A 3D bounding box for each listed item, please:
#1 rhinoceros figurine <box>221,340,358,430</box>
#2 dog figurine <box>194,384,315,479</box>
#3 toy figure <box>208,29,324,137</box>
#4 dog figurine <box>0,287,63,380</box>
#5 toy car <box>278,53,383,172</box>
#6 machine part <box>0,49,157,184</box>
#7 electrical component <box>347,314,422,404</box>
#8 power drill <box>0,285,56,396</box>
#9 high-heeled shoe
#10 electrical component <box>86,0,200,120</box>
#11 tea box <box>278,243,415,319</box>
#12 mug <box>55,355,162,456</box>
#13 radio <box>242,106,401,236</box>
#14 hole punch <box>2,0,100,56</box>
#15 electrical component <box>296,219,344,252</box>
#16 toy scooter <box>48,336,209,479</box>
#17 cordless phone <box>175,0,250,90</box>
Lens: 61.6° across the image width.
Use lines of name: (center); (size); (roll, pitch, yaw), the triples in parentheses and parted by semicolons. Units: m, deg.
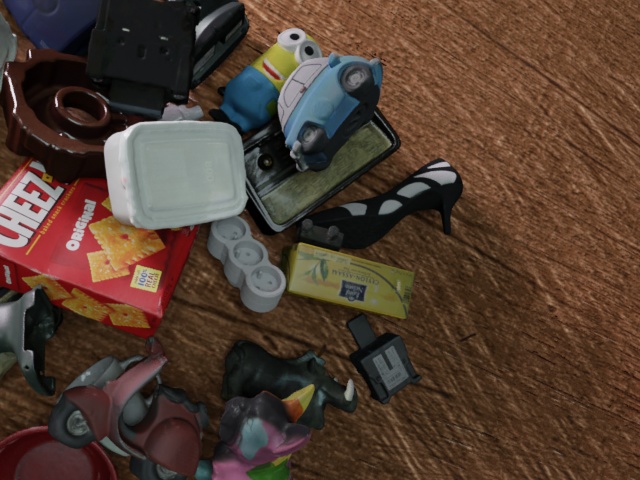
rhinoceros figurine: (-0.041, 0.197, 0.723); (0.190, 0.073, 0.112); (24, 68, -12)
dog figurine: (-0.057, 0.271, 0.634); (0.191, 0.108, 0.219); (36, 114, -12)
toy figure: (-0.071, -0.214, 0.738); (0.180, 0.089, 0.082); (-47, 113, -6)
dog figurine: (-0.416, 0.111, 0.607); (0.172, 0.121, 0.190); (36, 63, -15)
toy car: (0.002, -0.170, 0.678); (0.103, 0.109, 0.161); (40, 88, 14)
machine part: (-0.284, -0.147, 0.638); (0.179, 0.056, 0.179); (22, 46, -25)
electrical component: (0.085, 0.164, 0.773); (0.075, 0.048, 0.119); (-26, 95, -18)
power drill: (-0.363, 0.125, 0.502); (0.207, 0.085, 0.232); (-10, 57, -8)
high-heeled shoe: (0.090, -0.067, 0.790); (0.249, 0.086, 0.145); (2, 55, -3)
electrical component: (-0.203, -0.210, 0.621); (0.115, 0.058, 0.134); (6, 89, -12)
tea box: (0.031, 0.057, 0.738); (0.170, 0.098, 0.068); (14, 81, -14)
mug: (-0.243, 0.199, 0.657); (0.109, 0.081, 0.107); (-39, 108, -21)
radio: (-0.014, -0.119, 0.750); (0.229, 0.073, 0.131); (-37, 97, -17)
hole punch: (-0.320, -0.290, 0.664); (0.116, 0.092, 0.142); (-37, 100, -13)
electrical component: (-0.002, -0.002, 0.732); (0.063, 0.094, 0.021); (15, 73, 1)
toy scooter: (-0.191, 0.190, 0.604); (0.183, 0.075, 0.135); (43, 66, -29)
cordless phone: (-0.201, -0.306, 0.716); (0.184, 0.088, 0.146); (38, 76, 1)
